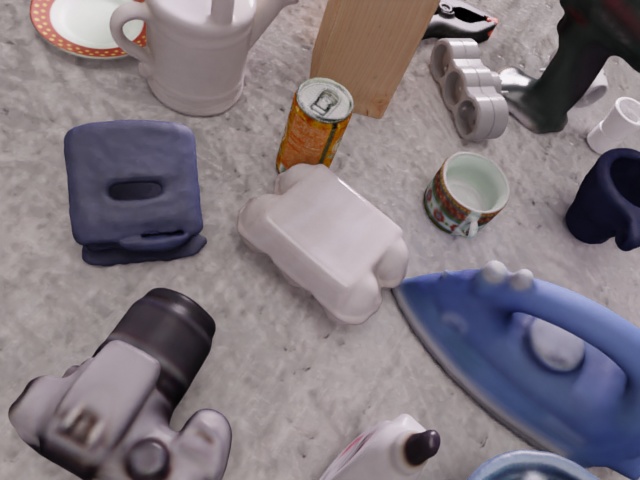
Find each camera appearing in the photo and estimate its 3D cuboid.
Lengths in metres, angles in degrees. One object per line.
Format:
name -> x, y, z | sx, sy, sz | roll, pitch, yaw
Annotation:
camera -> -0.116, 0.107, 0.402 | 0.143, 0.100, 0.137 | 28, 58, 1

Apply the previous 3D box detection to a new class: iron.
iron -> 0.190, 0.083, 0.480 | 0.258, 0.141, 0.119 | 33, 58, 4

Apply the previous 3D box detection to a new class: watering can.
watering can -> -0.105, -0.220, 0.534 | 0.101, 0.194, 0.173 | 42, 59, 9

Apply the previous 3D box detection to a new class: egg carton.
egg carton -> 0.005, 0.002, 0.514 | 0.150, 0.069, 0.107 | 40, 59, 8

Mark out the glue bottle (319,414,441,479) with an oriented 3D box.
glue bottle -> 0.042, 0.149, 0.381 | 0.037, 0.173, 0.078 | 40, 59, 9

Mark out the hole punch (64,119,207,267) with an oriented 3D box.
hole punch -> -0.151, -0.038, 0.479 | 0.109, 0.091, 0.101 | -6, 63, -19

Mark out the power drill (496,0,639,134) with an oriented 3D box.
power drill -> 0.278, -0.228, 0.641 | 0.229, 0.208, 0.076 | 37, 58, 7

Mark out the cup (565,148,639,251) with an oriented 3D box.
cup -> 0.306, -0.025, 0.602 | 0.092, 0.095, 0.118 | 20, 58, -4

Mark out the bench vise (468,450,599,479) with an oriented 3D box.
bench vise -> 0.186, 0.196, 0.369 | 0.208, 0.219, 0.121 | 6, 60, -13
